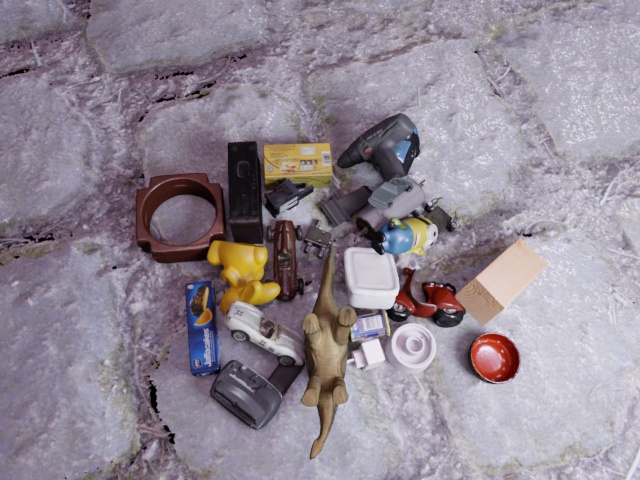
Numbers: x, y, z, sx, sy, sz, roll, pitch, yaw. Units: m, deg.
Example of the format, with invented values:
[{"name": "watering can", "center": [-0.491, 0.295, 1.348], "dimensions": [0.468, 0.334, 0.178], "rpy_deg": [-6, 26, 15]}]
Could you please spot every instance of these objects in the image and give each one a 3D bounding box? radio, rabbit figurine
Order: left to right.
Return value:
[{"name": "rabbit figurine", "center": [-0.167, 0.094, 1.197], "dimensions": [0.163, 0.121, 0.173], "rpy_deg": [13, 90, 33]}, {"name": "radio", "center": [-0.176, -0.114, 1.275], "dimensions": [0.073, 0.131, 0.229], "rpy_deg": [-5, 67, -4]}]

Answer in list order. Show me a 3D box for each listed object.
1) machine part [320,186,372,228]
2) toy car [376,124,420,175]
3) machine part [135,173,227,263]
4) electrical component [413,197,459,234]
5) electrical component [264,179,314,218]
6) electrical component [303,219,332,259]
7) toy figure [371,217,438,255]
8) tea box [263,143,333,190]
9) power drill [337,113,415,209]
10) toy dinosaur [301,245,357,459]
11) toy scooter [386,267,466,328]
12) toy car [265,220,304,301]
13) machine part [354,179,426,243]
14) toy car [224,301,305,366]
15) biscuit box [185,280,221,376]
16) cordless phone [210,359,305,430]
[{"name": "machine part", "center": [0.074, -0.090, 1.334], "dimensions": [0.139, 0.039, 0.084], "rpy_deg": [-29, 67, -13]}, {"name": "toy car", "center": [0.187, -0.221, 1.371], "dimensions": [0.103, 0.109, 0.161], "rpy_deg": [18, 77, 28]}, {"name": "machine part", "center": [-0.324, -0.051, 1.264], "dimensions": [0.201, 0.087, 0.201], "rpy_deg": [-5, 68, -8]}, {"name": "electrical component", "center": [0.292, -0.057, 1.329], "dimensions": [0.078, 0.045, 0.102], "rpy_deg": [-34, 73, -18]}, {"name": "electrical component", "center": [-0.075, -0.110, 1.312], "dimensions": [0.119, 0.074, 0.048], "rpy_deg": [-35, 74, -13]}, {"name": "electrical component", "center": [-0.003, -0.004, 1.300], "dimensions": [0.063, 0.021, 0.094], "rpy_deg": [20, 66, 4]}, {"name": "toy figure", "center": [0.198, -0.013, 1.259], "dimensions": [0.180, 0.082, 0.089], "rpy_deg": [-9, 54, -31]}, {"name": "tea box", "center": [-0.057, -0.184, 1.347], "dimensions": [0.170, 0.068, 0.098], "rpy_deg": [-1, 66, -3]}, {"name": "power drill", "center": [0.138, -0.177, 1.281], "dimensions": [0.086, 0.232, 0.207], "rpy_deg": [25, 44, -34]}, {"name": "toy dinosaur", "center": [0.013, 0.204, 1.116], "dimensions": [0.105, 0.198, 0.471], "rpy_deg": [7, 67, 0]}, {"name": "toy scooter", "center": [0.242, 0.126, 1.234], "dimensions": [0.184, 0.075, 0.135], "rpy_deg": [6, 56, -3]}, {"name": "toy car", "center": [-0.083, 0.043, 1.260], "dimensions": [0.089, 0.053, 0.202], "rpy_deg": [-1, 68, -1]}, {"name": "machine part", "center": [0.172, -0.074, 1.311], "dimensions": [0.243, 0.079, 0.079], "rpy_deg": [-38, 74, -18]}, {"name": "toy car", "center": [-0.111, 0.200, 1.141], "dimensions": [0.201, 0.056, 0.073], "rpy_deg": [31, 34, -16]}, {"name": "biscuit box", "center": [-0.257, 0.193, 1.178], "dimensions": [0.063, 0.059, 0.202], "rpy_deg": [-7, 68, -7]}, {"name": "cordless phone", "center": [-0.128, 0.291, 1.147], "dimensions": [0.147, 0.088, 0.184], "rpy_deg": [34, 58, 11]}]
